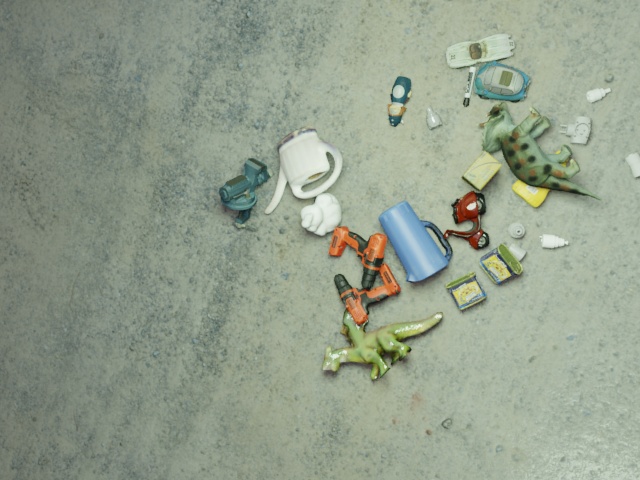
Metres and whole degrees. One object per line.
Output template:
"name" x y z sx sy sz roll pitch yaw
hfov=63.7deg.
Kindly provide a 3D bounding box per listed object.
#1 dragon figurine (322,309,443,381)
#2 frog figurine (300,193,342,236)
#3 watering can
"dragon figurine" 0.175 0.300 1.671 0.409 0.121 0.245 -44 75 3
"frog figurine" 0.005 -0.083 1.653 0.123 0.160 0.136 19 98 10
"watering can" -0.082 -0.233 1.690 0.344 0.104 0.226 -25 78 30
